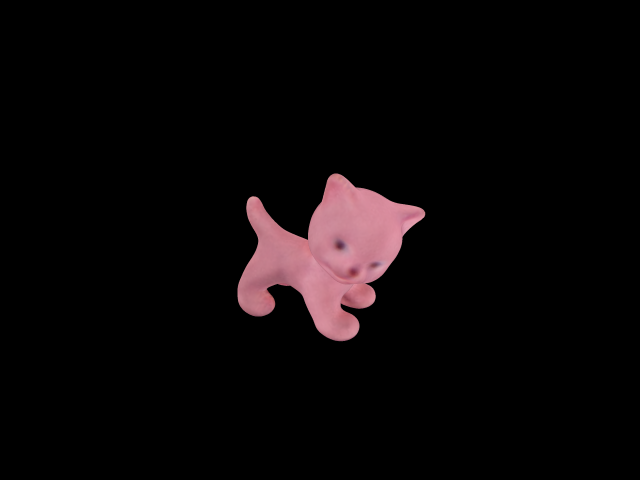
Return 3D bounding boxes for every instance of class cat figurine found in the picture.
[{"bbox_3d":[0.004,0.001,0.400,0.127,0.118,0.067,12,33,20],"label":"cat figurine"}]
